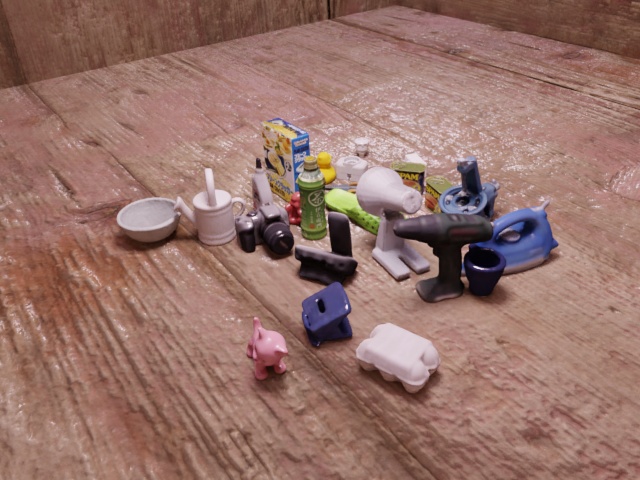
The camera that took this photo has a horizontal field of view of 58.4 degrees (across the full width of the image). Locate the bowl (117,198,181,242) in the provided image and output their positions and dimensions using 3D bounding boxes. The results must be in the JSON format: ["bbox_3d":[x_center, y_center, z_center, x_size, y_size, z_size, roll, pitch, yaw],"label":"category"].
[{"bbox_3d":[-0.448,-0.042,1.523,0.167,0.075,0.167,-1,34,1],"label":"bowl"}]

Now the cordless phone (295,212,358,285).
[{"bbox_3d":[0.012,0.005,1.326,0.147,0.185,0.094,11,36,19],"label":"cordless phone"}]

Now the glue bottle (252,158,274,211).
[{"bbox_3d":[-0.162,-0.147,1.573,0.037,0.173,0.077,-23,39,-28],"label":"glue bottle"}]

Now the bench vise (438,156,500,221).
[{"bbox_3d":[0.383,-0.132,1.477,0.121,0.220,0.208,18,39,28],"label":"bench vise"}]

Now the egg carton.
[{"bbox_3d":[0.150,0.224,1.097,0.149,0.069,0.107,21,40,30],"label":"egg carton"}]

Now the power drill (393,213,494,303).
[{"bbox_3d":[0.264,0.031,1.252,0.230,0.209,0.075,-12,35,-14],"label":"power drill"}]

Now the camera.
[{"bbox_3d":[-0.132,-0.025,1.454,0.143,0.101,0.136,-16,36,-19],"label":"camera"}]

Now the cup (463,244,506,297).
[{"bbox_3d":[0.359,0.071,1.289,0.092,0.095,0.117,-9,35,-10],"label":"cup"}]

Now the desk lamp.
[{"bbox_3d":[0.179,-0.051,1.374,0.118,0.214,0.202,-18,37,-21],"label":"desk lamp"}]

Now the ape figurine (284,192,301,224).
[{"bbox_3d":[-0.060,-0.089,1.554,0.076,0.092,0.077,-16,36,-19],"label":"ape figurine"}]

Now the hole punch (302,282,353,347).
[{"bbox_3d":[0.012,0.152,1.192,0.101,0.091,0.108,-10,35,-10],"label":"hole punch"}]

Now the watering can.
[{"bbox_3d":[-0.284,-0.089,1.475,0.173,0.194,0.100,-22,38,-26],"label":"watering can"}]

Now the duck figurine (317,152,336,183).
[{"bbox_3d":[0.008,-0.226,1.758,0.077,0.086,0.105,13,37,21],"label":"duck figurine"}]

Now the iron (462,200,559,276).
[{"bbox_3d":[0.442,-0.007,1.357,0.259,0.141,0.118,-17,36,-20],"label":"iron"}]

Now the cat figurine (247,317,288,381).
[{"bbox_3d":[-0.104,0.201,1.102,0.067,0.118,0.127,-15,36,-17],"label":"cat figurine"}]
